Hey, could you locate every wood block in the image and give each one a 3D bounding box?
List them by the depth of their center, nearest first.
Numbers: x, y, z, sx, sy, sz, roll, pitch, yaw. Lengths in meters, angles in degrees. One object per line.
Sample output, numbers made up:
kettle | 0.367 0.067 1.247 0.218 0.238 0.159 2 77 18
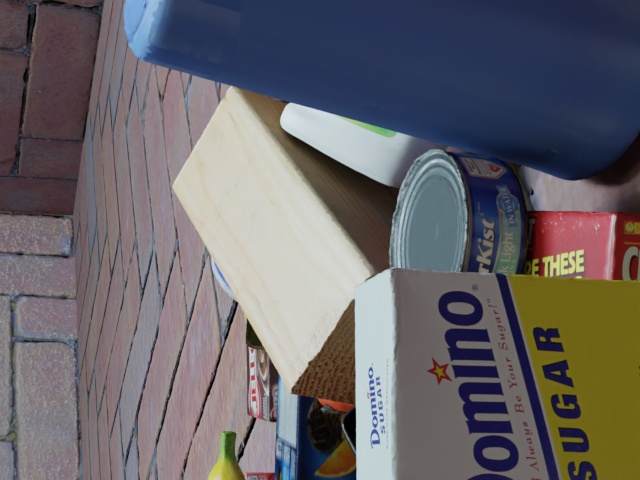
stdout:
wood block | -0.004 0.000 0.666 0.090 0.090 0.206 -57 41 21

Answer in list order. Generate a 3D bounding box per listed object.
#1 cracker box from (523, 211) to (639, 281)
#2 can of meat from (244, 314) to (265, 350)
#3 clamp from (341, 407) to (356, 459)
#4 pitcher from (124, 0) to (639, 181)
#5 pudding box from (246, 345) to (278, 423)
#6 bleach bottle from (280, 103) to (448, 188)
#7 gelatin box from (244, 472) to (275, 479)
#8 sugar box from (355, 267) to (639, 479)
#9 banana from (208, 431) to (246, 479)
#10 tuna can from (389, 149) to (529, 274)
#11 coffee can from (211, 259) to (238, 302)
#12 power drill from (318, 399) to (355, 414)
cracker box | 0.116 0.094 0.513 0.164 0.072 0.214 -174 88 -71
can of meat | -0.044 0.037 0.970 0.102 0.057 0.084 97 164 -51
clamp | 0.062 0.177 0.631 0.120 0.039 0.171 114 132 -79
pitcher | 0.040 -0.120 0.503 0.145 0.242 0.149 -127 50 -65
pudding box | -0.047 0.121 1.056 0.090 0.039 0.113 164 107 -71
bleach bottle | 0.069 -0.161 0.627 0.103 0.068 0.251 31 109 24
gelatin box | -0.029 0.246 0.928 0.030 0.073 0.089 115 152 -48
sugar box | 0.102 0.061 0.390 0.048 0.176 0.093 146 125 -68
banana | -0.025 0.228 0.811 0.198 0.037 0.070 34 108 29
tuna can | 0.066 0.000 0.516 0.086 0.033 0.086 -175 90 -71
coffee can | -0.021 -0.021 0.856 0.140 0.102 0.103 115 152 -43
power drill | 0.050 0.051 0.741 0.188 0.057 0.184 154 118 -70
